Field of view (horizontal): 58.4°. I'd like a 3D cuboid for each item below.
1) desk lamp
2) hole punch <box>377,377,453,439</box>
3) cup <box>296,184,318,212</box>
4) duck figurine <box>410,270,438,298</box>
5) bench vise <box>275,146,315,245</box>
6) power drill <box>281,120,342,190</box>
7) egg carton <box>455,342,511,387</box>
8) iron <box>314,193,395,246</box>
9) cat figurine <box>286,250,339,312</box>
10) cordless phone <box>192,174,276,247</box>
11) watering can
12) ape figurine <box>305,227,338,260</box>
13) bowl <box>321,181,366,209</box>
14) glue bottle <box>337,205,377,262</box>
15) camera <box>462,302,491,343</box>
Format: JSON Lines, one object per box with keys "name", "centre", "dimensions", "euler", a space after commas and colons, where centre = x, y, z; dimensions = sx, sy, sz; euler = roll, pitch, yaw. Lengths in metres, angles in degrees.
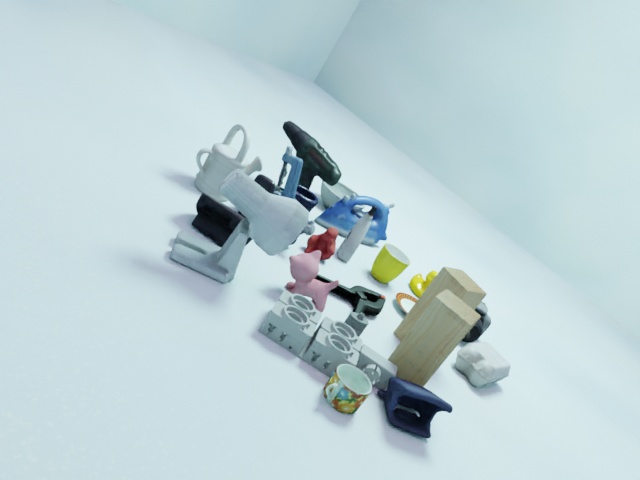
{"name": "desk lamp", "centre": [-0.154, -0.022, 1.129], "dimensions": [0.204, 0.213, 0.118], "euler": [26, 22, -18]}
{"name": "hole punch", "centre": [0.178, 0.299, 1.075], "dimensions": [0.109, 0.091, 0.101], "euler": [26, 22, -19]}
{"name": "cup", "centre": [-0.072, -0.095, 1.578], "dimensions": [0.091, 0.095, 0.118], "euler": [44, 23, 28]}
{"name": "duck figurine", "centre": [0.316, 0.126, 1.666], "dimensions": [0.078, 0.086, 0.104], "euler": [15, 27, -39]}
{"name": "bench vise", "centre": [-0.079, -0.107, 1.419], "dimensions": [0.207, 0.219, 0.121], "euler": [33, 21, 1]}
{"name": "power drill", "centre": [-0.059, -0.207, 1.683], "dimensions": [0.229, 0.208, 0.076], "euler": [36, 21, 7]}
{"name": "egg carton", "centre": [0.402, 0.306, 1.414], "dimensions": [0.151, 0.069, 0.107], "euler": [7, 33, -50]}
{"name": "iron", "centre": [0.115, -0.082, 1.755], "dimensions": [0.259, 0.141, 0.118], "euler": [15, 27, -39]}
{"name": "cat figurine", "centre": [-0.020, 0.080, 1.233], "dimensions": [0.128, 0.117, 0.067], "euler": [30, 21, -7]}
{"name": "cordless phone", "centre": [-0.185, -0.084, 1.261], "dimensions": [0.147, 0.185, 0.094], "euler": [32, 21, -2]}
{"name": "watering can", "centre": [-0.227, -0.204, 1.454], "dimensions": [0.100, 0.194, 0.173], "euler": [41, 22, 21]}
{"name": "ape figurine", "centre": [0.014, 0.005, 1.485], "dimensions": [0.077, 0.092, 0.076], "euler": [43, 23, 26]}
{"name": "bowl", "centre": [0.063, -0.129, 1.878], "dimensions": [0.168, 0.074, 0.167], "euler": [29, 21, -12]}
{"name": "glue bottle", "centre": [0.105, -0.024, 1.568], "dimensions": [0.037, 0.173, 0.078], "euler": [29, 21, -10]}
{"name": "camera", "centre": [0.403, 0.213, 1.577], "dimensions": [0.143, 0.100, 0.137], "euler": [35, 21, 5]}
